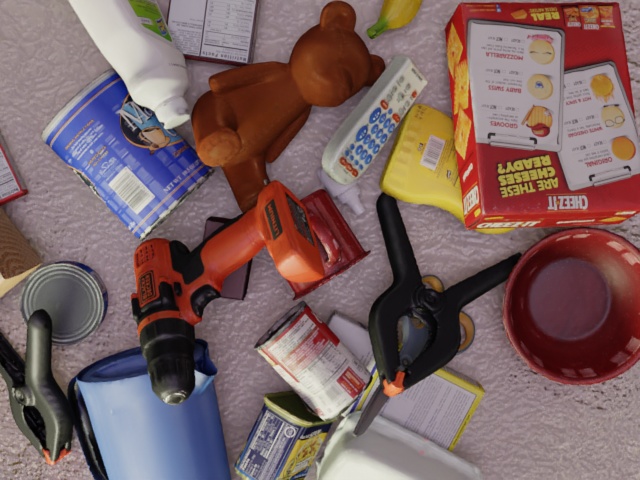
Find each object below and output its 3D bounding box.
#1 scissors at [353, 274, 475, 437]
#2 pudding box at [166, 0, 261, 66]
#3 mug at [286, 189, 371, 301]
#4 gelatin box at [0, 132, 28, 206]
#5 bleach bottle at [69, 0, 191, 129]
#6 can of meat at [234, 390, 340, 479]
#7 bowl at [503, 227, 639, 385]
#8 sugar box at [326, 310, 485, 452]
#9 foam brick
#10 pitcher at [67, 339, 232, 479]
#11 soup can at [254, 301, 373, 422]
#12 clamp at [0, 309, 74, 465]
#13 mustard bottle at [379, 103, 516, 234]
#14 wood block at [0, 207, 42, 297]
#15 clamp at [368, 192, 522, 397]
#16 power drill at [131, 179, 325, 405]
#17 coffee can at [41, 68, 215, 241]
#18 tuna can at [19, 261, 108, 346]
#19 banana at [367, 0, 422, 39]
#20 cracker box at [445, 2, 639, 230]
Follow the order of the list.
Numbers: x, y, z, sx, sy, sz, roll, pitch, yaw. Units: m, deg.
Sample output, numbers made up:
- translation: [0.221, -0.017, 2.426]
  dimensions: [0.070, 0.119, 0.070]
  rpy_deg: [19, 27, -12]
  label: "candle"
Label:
- translation: [0.100, 0.126, 1.064]
  dimensions: [0.096, 0.016, 0.201]
  rpy_deg: [30, 57, -15]
  label: "scissors"
- translation: [-0.105, -0.234, 1.071]
  dimensions: [0.090, 0.039, 0.113]
  rpy_deg: [9, 97, -1]
  label: "pudding box"
- translation: [-0.007, 0.001, 1.058]
  dimensions: [0.093, 0.117, 0.081]
  rpy_deg: [-32, 90, -10]
  label: "mug"
- translation: [-0.349, -0.072, 1.085]
  dimensions: [0.073, 0.030, 0.089]
  rpy_deg: [-24, 95, 0]
  label: "gelatin box"
- translation: [-0.195, -0.222, 1.015]
  dimensions: [0.068, 0.102, 0.251]
  rpy_deg: [-31, 82, 25]
  label: "bleach bottle"
- translation: [-0.035, 0.204, 1.080]
  dimensions: [0.057, 0.102, 0.084]
  rpy_deg: [28, 97, 23]
  label: "can of meat"
- translation: [0.263, 0.065, 1.096]
  dimensions: [0.162, 0.055, 0.162]
  rpy_deg: [0, 95, -1]
  label: "bowl"
- translation: [0.071, 0.152, 1.106]
  dimensions: [0.176, 0.048, 0.093]
  rpy_deg: [28, 95, 0]
  label: "sugar box"
- translation: [-0.095, 0.018, 1.086]
  dimensions: [0.051, 0.053, 0.078]
  rpy_deg: [10, 95, -2]
  label: "foam brick"
- translation: [-0.161, 0.229, 1.076]
  dimensions: [0.144, 0.149, 0.243]
  rpy_deg: [-14, 99, -15]
  label: "pitcher"
- translation: [-0.006, 0.119, 1.046]
  dimensions: [0.068, 0.068, 0.102]
  rpy_deg: [-43, 95, 2]
  label: "soup can"
- translation: [-0.301, 0.146, 1.090]
  dimensions: [0.120, 0.039, 0.171]
  rpy_deg: [7, 112, 41]
  label: "clamp"
- translation: [0.163, -0.059, 1.080]
  dimensions: [0.191, 0.058, 0.096]
  rpy_deg: [22, 77, -3]
  label: "mustard bottle"
- translation: [-0.388, 0.055, 1.046]
  dimensions: [0.206, 0.090, 0.091]
  rpy_deg: [-37, 92, 13]
  label: "wood block"
- translation: [0.114, 0.063, 1.062]
  dimensions: [0.164, 0.036, 0.210]
  rpy_deg: [19, 61, -6]
  label: "clamp"
- translation: [-0.090, 0.042, 0.982]
  dimensions: [0.188, 0.184, 0.057]
  rpy_deg: [-29, 139, 15]
  label: "power drill"
- translation: [-0.188, -0.084, 1.050]
  dimensions: [0.103, 0.103, 0.140]
  rpy_deg: [-44, 95, 3]
  label: "coffee can"
- translation: [-0.262, 0.064, 1.096]
  dimensions: [0.086, 0.034, 0.086]
  rpy_deg: [0, 95, -1]
  label: "tuna can"
- translation: [0.078, -0.296, 1.058]
  dimensions: [0.037, 0.069, 0.198]
  rpy_deg: [1, 91, 36]
  label: "banana"
- translation: [0.215, -0.121, 1.037]
  dimensions: [0.164, 0.072, 0.214]
  rpy_deg: [-2, 77, -8]
  label: "cracker box"
